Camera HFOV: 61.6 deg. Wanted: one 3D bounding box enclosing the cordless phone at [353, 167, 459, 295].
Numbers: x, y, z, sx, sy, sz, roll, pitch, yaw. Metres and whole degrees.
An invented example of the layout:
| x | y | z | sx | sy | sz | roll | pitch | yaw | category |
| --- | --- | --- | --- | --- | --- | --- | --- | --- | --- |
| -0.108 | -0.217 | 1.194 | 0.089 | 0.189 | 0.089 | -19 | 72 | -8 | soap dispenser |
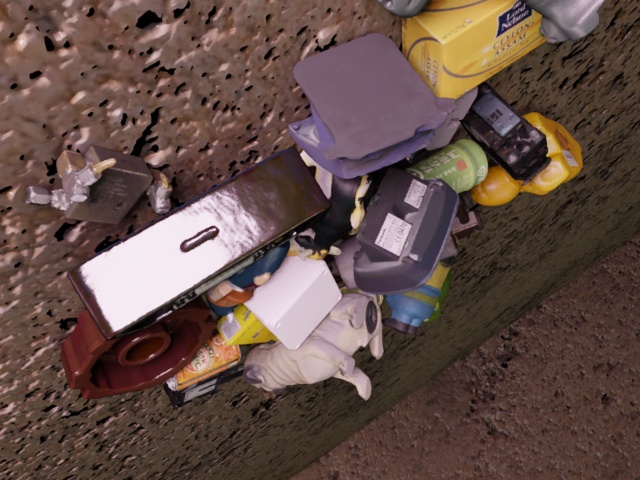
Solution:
| x | y | z | sx | sy | sz | roll | pitch | yaw | category |
| --- | --- | --- | --- | --- | --- | --- | --- | --- | --- |
| 0.084 | 0.018 | 0.637 | 0.184 | 0.089 | 0.146 | 105 | 10 | -59 | cordless phone |

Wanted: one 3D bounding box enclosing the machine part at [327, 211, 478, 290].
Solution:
| x | y | z | sx | sy | sz | roll | pitch | yaw | category |
| --- | --- | --- | --- | --- | --- | --- | --- | --- | --- |
| 0.109 | 0.012 | 0.781 | 0.243 | 0.079 | 0.079 | -19 | 158 | 15 | machine part |

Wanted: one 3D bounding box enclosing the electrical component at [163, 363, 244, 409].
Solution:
| x | y | z | sx | sy | sz | roll | pitch | yaw | category |
| --- | --- | --- | --- | --- | --- | --- | --- | --- | --- |
| -0.183 | 0.212 | 0.850 | 0.119 | 0.048 | 0.074 | -21 | 151 | -29 | electrical component |

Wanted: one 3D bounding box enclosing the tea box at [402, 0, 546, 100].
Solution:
| x | y | z | sx | sy | sz | roll | pitch | yaw | category |
| --- | --- | --- | --- | --- | --- | --- | --- | --- | --- |
| 0.168 | -0.220 | 0.533 | 0.170 | 0.068 | 0.098 | -33 | 155 | -4 | tea box |

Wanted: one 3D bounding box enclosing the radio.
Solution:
| x | y | z | sx | sy | sz | roll | pitch | yaw | category |
| --- | --- | --- | --- | --- | --- | --- | --- | --- | --- |
| -0.109 | 0.006 | 0.522 | 0.230 | 0.073 | 0.131 | -30 | 177 | -11 | radio |

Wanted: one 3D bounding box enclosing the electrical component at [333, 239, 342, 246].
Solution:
| x | y | z | sx | sy | sz | roll | pitch | yaw | category |
| --- | --- | --- | --- | --- | --- | --- | --- | --- | --- |
| -0.002 | -0.002 | 0.743 | 0.094 | 0.021 | 0.063 | -13 | 145 | -38 | electrical component |

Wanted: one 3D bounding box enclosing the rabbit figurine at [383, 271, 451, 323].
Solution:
| x | y | z | sx | sy | sz | roll | pitch | yaw | category |
| --- | --- | --- | --- | --- | --- | --- | --- | --- | --- |
| 0.148 | 0.072 | 0.955 | 0.170 | 0.121 | 0.159 | -1 | 136 | -28 | rabbit figurine |

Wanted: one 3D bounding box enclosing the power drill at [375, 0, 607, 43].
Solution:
| x | y | z | sx | sy | sz | roll | pitch | yaw | category |
| --- | --- | --- | --- | --- | --- | --- | --- | --- | --- |
| 0.153 | -0.247 | 0.384 | 0.207 | 0.086 | 0.232 | 14 | 134 | -27 | power drill |

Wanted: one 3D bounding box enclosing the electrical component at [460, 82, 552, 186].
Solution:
| x | y | z | sx | sy | sz | roll | pitch | yaw | category |
| --- | --- | --- | --- | --- | --- | --- | --- | --- | --- |
| 0.240 | -0.139 | 0.705 | 0.058 | 0.115 | 0.134 | -45 | 155 | 13 | electrical component |

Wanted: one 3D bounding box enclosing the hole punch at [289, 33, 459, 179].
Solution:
| x | y | z | sx | sy | sz | roll | pitch | yaw | category |
| --- | --- | --- | --- | --- | --- | --- | --- | --- | --- |
| 0.039 | -0.114 | 0.510 | 0.142 | 0.116 | 0.092 | -25 | 160 | -22 | hole punch |

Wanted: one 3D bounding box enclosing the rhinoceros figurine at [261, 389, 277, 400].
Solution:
| x | y | z | sx | sy | sz | roll | pitch | yaw | category |
| --- | --- | --- | --- | --- | --- | --- | --- | --- | --- |
| -0.055 | 0.227 | 0.956 | 0.112 | 0.073 | 0.190 | -20 | 167 | -29 | rhinoceros figurine |

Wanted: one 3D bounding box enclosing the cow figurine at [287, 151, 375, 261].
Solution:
| x | y | z | sx | sy | sz | roll | pitch | yaw | category |
| --- | --- | --- | --- | --- | --- | --- | --- | --- | --- |
| 0.008 | -0.027 | 0.624 | 0.068 | 0.098 | 0.167 | -15 | 142 | -37 | cow figurine |

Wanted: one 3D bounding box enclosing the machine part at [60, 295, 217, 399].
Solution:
| x | y | z | sx | sy | sz | roll | pitch | yaw | category |
| --- | --- | --- | --- | --- | --- | --- | --- | --- | --- |
| -0.216 | 0.118 | 0.645 | 0.179 | 0.056 | 0.179 | -28 | 152 | -17 | machine part |

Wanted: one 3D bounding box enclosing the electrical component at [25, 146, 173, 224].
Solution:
| x | y | z | sx | sy | sz | roll | pitch | yaw | category |
| --- | --- | --- | --- | --- | --- | --- | --- | --- | --- |
| -0.172 | -0.042 | 0.440 | 0.078 | 0.045 | 0.102 | -46 | 153 | 15 | electrical component |

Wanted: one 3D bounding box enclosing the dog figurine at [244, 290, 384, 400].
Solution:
| x | y | z | sx | sy | sz | roll | pitch | yaw | category |
| --- | --- | --- | --- | --- | --- | --- | --- | --- | --- |
| -0.014 | 0.146 | 0.805 | 0.172 | 0.191 | 0.121 | -62 | 141 | -41 | dog figurine |

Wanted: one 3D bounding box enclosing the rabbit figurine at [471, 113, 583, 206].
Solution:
| x | y | z | sx | sy | sz | roll | pitch | yaw | category |
| --- | --- | --- | --- | --- | --- | --- | --- | --- | --- |
| 0.331 | -0.119 | 0.889 | 0.173 | 0.122 | 0.162 | -38 | 168 | 37 | rabbit figurine |

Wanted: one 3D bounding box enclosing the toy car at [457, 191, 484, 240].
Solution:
| x | y | z | sx | sy | sz | roll | pitch | yaw | category |
| --- | --- | --- | --- | --- | --- | --- | --- | --- | --- |
| 0.224 | -0.042 | 0.921 | 0.089 | 0.053 | 0.202 | -22 | 157 | 19 | toy car |

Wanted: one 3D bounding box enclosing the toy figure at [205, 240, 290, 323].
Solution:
| x | y | z | sx | sy | sz | roll | pitch | yaw | category |
| --- | --- | --- | --- | --- | --- | --- | --- | --- | --- |
| -0.097 | 0.040 | 0.653 | 0.057 | 0.064 | 0.154 | 32 | 120 | -21 | toy figure |

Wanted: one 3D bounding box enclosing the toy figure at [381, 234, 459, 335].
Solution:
| x | y | z | sx | sy | sz | roll | pitch | yaw | category |
| --- | --- | --- | --- | --- | --- | --- | --- | --- | --- |
| 0.158 | 0.060 | 0.840 | 0.082 | 0.089 | 0.180 | 28 | 78 | -58 | toy figure |

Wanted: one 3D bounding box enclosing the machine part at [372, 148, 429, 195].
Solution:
| x | y | z | sx | sy | sz | roll | pitch | yaw | category |
| --- | --- | --- | --- | --- | --- | --- | --- | --- | --- |
| 0.078 | -0.103 | 0.626 | 0.039 | 0.084 | 0.138 | -51 | 172 | -28 | machine part |
